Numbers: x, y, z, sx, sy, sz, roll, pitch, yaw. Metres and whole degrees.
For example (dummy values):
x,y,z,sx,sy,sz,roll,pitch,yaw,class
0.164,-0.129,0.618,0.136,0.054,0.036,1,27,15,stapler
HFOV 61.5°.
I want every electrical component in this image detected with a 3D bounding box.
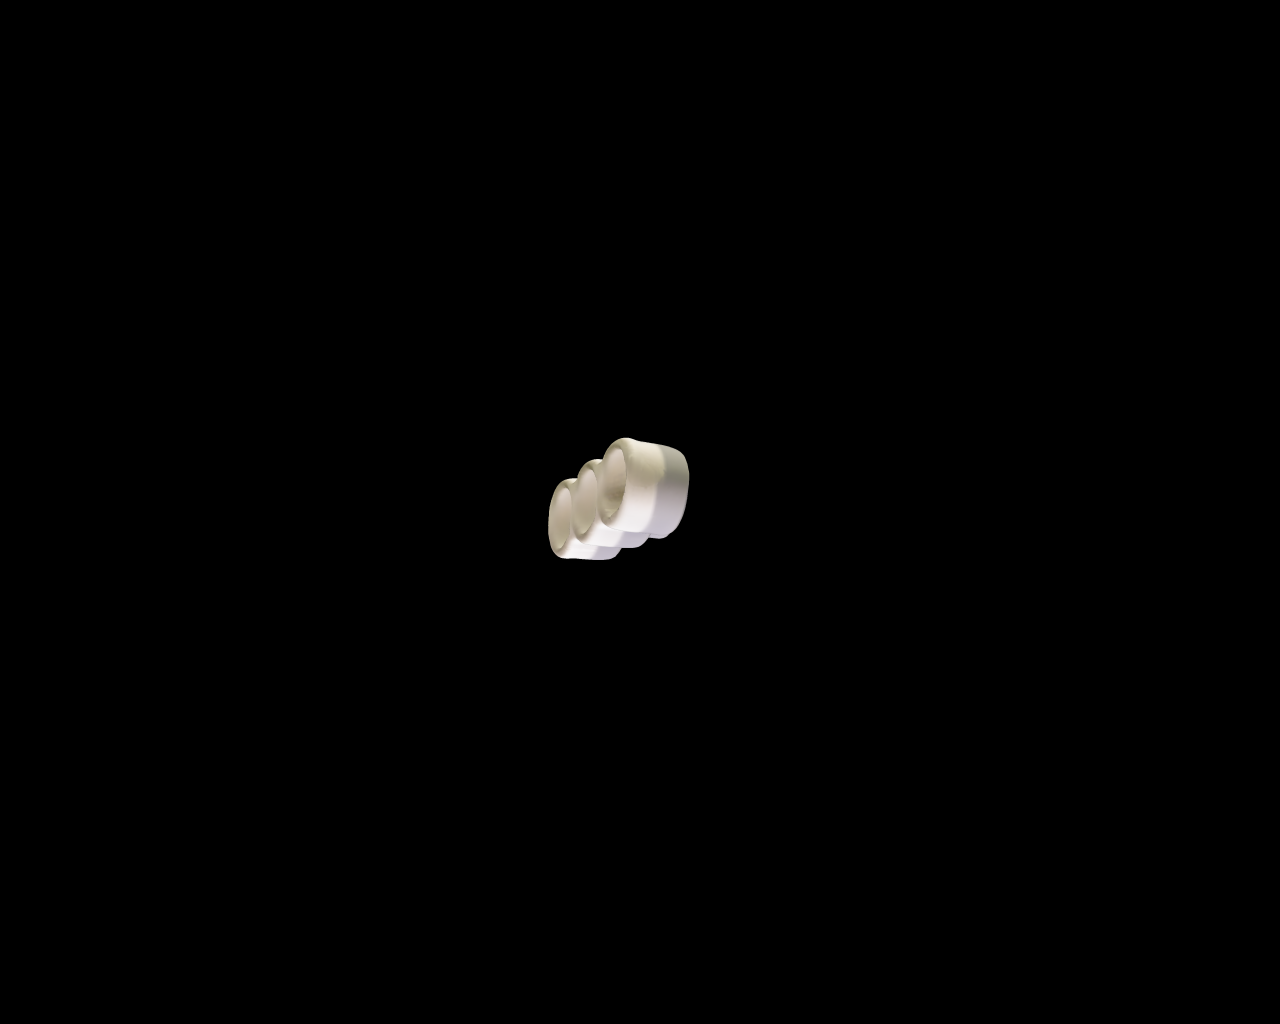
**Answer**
x,y,z,sx,sy,sz,roll,pitch,yaw,class
0.001,-0.003,0.650,0.074,0.052,0.138,6,-15,-23,electrical component
